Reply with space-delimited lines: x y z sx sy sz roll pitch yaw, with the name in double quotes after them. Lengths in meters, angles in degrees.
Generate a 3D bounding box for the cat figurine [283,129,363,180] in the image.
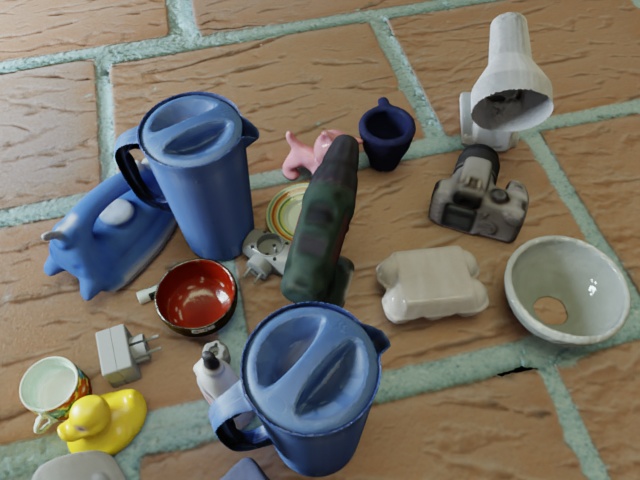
0.002 -0.144 0.927 0.127 0.118 0.067 18 58 13 "cat figurine"

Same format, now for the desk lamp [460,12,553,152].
0.292 -0.240 0.931 0.118 0.214 0.203 3 56 3 "desk lamp"

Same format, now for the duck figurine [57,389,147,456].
-0.269 0.217 0.702 0.105 0.086 0.077 -32 61 -19 "duck figurine"

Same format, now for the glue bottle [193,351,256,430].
-0.119 0.169 0.680 0.078 0.173 0.037 34 63 22 "glue bottle"

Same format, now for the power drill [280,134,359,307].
0.007 0.003 0.771 0.075 0.208 0.230 12 57 9 "power drill"

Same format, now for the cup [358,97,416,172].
0.107 -0.171 0.958 0.091 0.095 0.117 -3 56 -1 "cup"

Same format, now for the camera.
0.256 -0.087 0.895 0.143 0.101 0.137 17 57 12 "camera"

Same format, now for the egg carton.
0.157 0.064 0.812 0.150 0.069 0.107 -7 56 -4 "egg carton"

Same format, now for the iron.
-0.295 -0.044 0.847 0.118 0.141 0.259 27 60 18 "iron"

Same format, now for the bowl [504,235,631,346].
0.332 0.080 0.796 0.167 0.075 0.167 0 56 1 "bowl"

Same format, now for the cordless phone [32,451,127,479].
-0.257 0.282 0.597 0.094 0.185 0.147 -32 61 -19 "cordless phone"

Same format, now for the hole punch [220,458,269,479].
-0.082 0.314 0.630 0.101 0.091 0.108 -33 61 -20 "hole punch"
